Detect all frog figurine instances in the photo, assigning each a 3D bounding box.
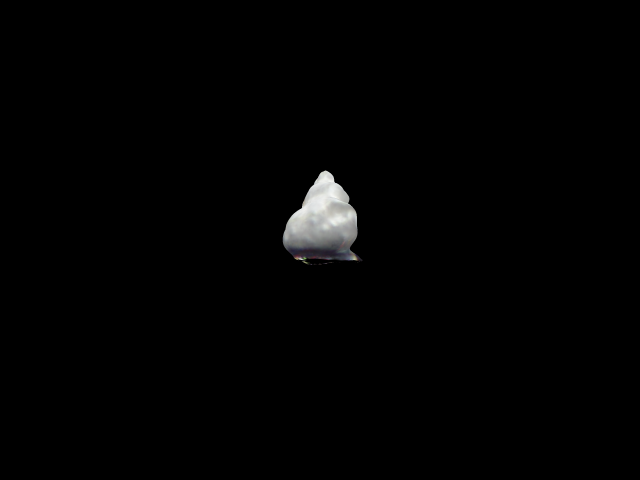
[{"bbox_3d":[0.003,-0.043,0.850,0.122,0.161,0.136,7,-12,-35],"label":"frog figurine"}]
